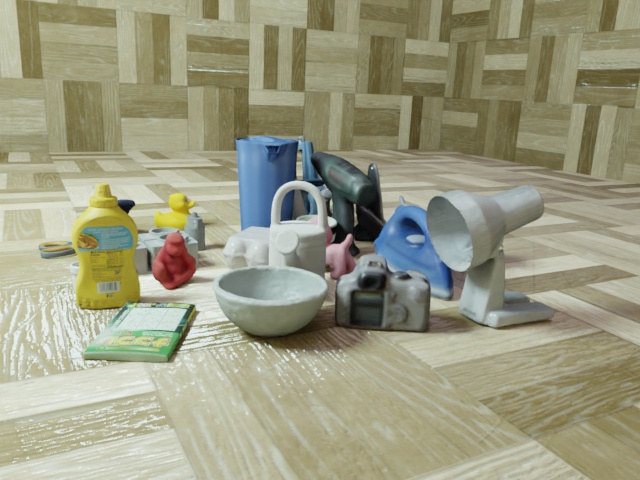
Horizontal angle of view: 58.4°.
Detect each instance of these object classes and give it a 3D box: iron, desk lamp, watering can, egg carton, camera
[{"bbox_3d":[0.193,0.005,1.090,0.119,0.141,0.257,-2,15,-16],"label":"iron"},{"bbox_3d":[0.268,0.021,0.900,0.204,0.213,0.117,-4,16,-23],"label":"desk lamp"},{"bbox_3d":[-0.036,-0.002,0.972,0.101,0.194,0.172,-1,15,-12],"label":"watering can"},{"bbox_3d":[-0.118,0.020,1.121,0.107,0.069,0.150,7,15,16],"label":"egg carton"},{"bbox_3d":[0.098,0.071,0.901,0.143,0.101,0.137,3,15,3],"label":"camera"}]

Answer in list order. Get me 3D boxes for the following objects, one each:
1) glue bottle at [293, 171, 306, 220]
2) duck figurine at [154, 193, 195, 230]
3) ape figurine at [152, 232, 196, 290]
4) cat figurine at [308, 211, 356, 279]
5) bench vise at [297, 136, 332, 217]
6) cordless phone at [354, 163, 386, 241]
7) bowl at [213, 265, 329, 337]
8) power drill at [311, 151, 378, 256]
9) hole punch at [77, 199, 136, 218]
[{"bbox_3d":[-0.066,-0.089,1.339,0.077,0.173,0.037,14,19,38],"label":"glue bottle"},{"bbox_3d":[-0.350,-0.071,1.395,0.105,0.086,0.077,-5,16,-26],"label":"duck figurine"},{"bbox_3d":[-0.256,0.032,1.006,0.078,0.092,0.076,-4,16,-23],"label":"ape figurine"},{"bbox_3d":[0.010,0.004,1.109,0.127,0.118,0.067,12,18,33],"label":"cat figurine"},{"bbox_3d":[-0.017,-0.164,1.543,0.206,0.220,0.122,16,20,42],"label":"bench vise"},{"bbox_3d":[0.131,-0.097,1.381,0.094,0.185,0.147,2,15,-2],"label":"cordless phone"},{"bbox_3d":[-0.072,0.095,0.832,0.167,0.075,0.167,3,15,0],"label":"bowl"},{"bbox_3d":[0.039,-0.078,1.247,0.076,0.208,0.228,-6,17,-30],"label":"power drill"},{"bbox_3d":[-0.479,-0.050,1.280,0.100,0.091,0.109,12,17,32],"label":"hole punch"}]
